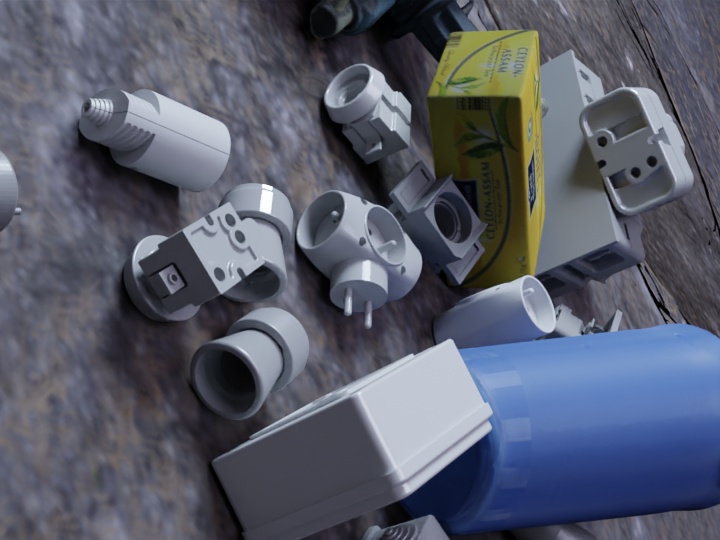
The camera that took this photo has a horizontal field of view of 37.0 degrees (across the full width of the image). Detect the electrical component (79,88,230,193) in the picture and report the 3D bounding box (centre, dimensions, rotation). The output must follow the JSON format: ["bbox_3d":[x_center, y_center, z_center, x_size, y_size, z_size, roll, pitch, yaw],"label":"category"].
[{"bbox_3d":[-0.115,-0.074,0.583,0.081,0.043,0.043,20,53,-46],"label":"electrical component"}]

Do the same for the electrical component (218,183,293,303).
[{"bbox_3d":[-0.062,-0.016,0.615,0.045,0.045,0.055,36,42,-36],"label":"electrical component"}]

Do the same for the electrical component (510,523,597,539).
[{"bbox_3d":[0.130,0.183,0.752,0.065,0.044,0.044,46,37,-18],"label":"electrical component"}]

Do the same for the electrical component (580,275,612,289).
[{"bbox_3d":[0.209,-0.024,0.975,0.064,0.081,0.042,17,51,-20],"label":"electrical component"}]

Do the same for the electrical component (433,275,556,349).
[{"bbox_3d":[0.105,0.036,0.782,0.079,0.077,0.044,-9,75,-56],"label":"electrical component"}]

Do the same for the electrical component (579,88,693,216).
[{"bbox_3d":[0.222,-0.095,0.857,0.059,0.054,0.095,-14,80,-56],"label":"electrical component"}]

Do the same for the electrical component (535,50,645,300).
[{"bbox_3d":[0.168,-0.077,0.918,0.060,0.105,0.186,24,50,-45],"label":"electrical component"}]

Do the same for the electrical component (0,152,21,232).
[{"bbox_3d":[-0.185,-0.034,0.461,0.078,0.040,0.040,-6,74,-55],"label":"electrical component"}]

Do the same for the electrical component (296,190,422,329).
[{"bbox_3d":[0.000,0.000,0.691,0.077,0.044,0.079,34,44,-37],"label":"electrical component"}]

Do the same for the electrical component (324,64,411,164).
[{"bbox_3d":[0.006,-0.115,0.777,0.055,0.048,0.066,44,37,-40],"label":"electrical component"}]

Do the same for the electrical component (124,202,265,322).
[{"bbox_3d":[-0.089,-0.002,0.558,0.048,0.055,0.066,60,33,-7],"label":"electrical component"}]

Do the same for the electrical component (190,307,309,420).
[{"bbox_3d":[-0.058,0.049,0.577,0.045,0.045,0.055,61,32,-5],"label":"electrical component"}]

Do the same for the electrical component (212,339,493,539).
[{"bbox_3d":[-0.002,0.091,0.568,0.109,0.109,0.056,-21,83,-57],"label":"electrical component"}]

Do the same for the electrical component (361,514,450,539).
[{"bbox_3d":[0.031,0.197,0.596,0.099,0.048,0.099,57,34,-11],"label":"electrical component"}]

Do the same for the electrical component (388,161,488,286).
[{"bbox_3d":[0.046,-0.029,0.755,0.081,0.064,0.042,54,48,-15],"label":"electrical component"}]

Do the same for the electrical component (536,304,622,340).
[{"bbox_3d":[0.173,0.064,0.861,0.064,0.081,0.042,31,35,2],"label":"electrical component"}]
